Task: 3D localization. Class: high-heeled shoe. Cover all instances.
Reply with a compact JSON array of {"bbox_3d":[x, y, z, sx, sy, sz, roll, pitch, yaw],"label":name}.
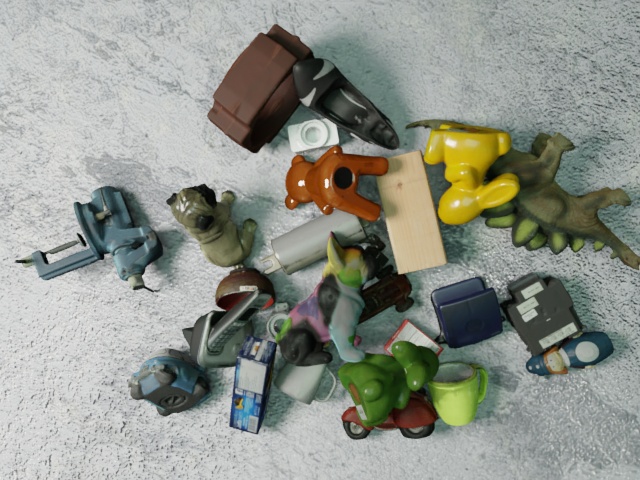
[{"bbox_3d":[0.051,-0.222,0.927,0.086,0.248,0.145,-49,68,19],"label":"high-heeled shoe"}]

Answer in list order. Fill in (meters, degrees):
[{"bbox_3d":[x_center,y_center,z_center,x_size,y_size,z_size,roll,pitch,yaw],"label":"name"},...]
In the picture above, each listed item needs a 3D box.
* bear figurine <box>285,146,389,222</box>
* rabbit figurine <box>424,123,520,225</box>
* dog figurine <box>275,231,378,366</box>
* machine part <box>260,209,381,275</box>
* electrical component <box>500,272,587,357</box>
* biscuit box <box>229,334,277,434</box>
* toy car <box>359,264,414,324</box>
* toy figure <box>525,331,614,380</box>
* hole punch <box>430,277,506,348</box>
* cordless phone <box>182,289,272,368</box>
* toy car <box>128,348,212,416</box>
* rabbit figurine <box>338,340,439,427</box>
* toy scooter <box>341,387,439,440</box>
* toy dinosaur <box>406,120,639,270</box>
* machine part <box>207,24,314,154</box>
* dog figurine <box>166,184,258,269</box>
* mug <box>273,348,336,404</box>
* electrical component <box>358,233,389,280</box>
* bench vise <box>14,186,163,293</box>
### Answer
[{"bbox_3d":[0.017,-0.098,0.972,0.132,0.196,0.120,11,86,-22],"label":"bear figurine"},{"bbox_3d":[0.259,-0.107,0.926,0.163,0.122,0.173,11,109,14],"label":"rabbit figurine"},{"bbox_3d":[0.009,0.098,0.943,0.192,0.108,0.219,-6,97,5],"label":"dog figurine"},{"bbox_3d":[-0.002,-0.003,1.011,0.243,0.079,0.079,-27,91,5],"label":"machine part"},{"bbox_3d":[0.409,0.130,1.001,0.115,0.058,0.134,-29,90,3],"label":"electrical component"},{"bbox_3d":[-0.125,0.271,0.994,0.059,0.063,0.202,15,125,4],"label":"biscuit box"},{"bbox_3d":[0.082,0.126,1.025,0.202,0.053,0.089,-29,93,3],"label":"toy car"},{"bbox_3d":[0.462,0.214,1.003,0.154,0.057,0.064,-21,52,6],"label":"toy figure"},{"bbox_3d":[0.276,0.140,0.996,0.142,0.092,0.115,-19,95,1],"label":"hole punch"},{"bbox_3d":[-0.145,0.150,0.986,0.184,0.146,0.089,-41,64,14],"label":"cordless phone"},{"bbox_3d":[-0.289,0.260,1.024,0.109,0.161,0.103,-32,46,11],"label":"toy car"},{"bbox_3d":[0.133,0.227,0.936,0.170,0.159,0.121,-23,66,-18],"label":"rabbit figurine"},{"bbox_3d":[0.129,0.305,1.019,0.184,0.075,0.135,-5,91,8],"label":"toy scooter"},{"bbox_3d":[0.373,-0.101,0.972,0.471,0.105,0.198,44,99,12],"label":"toy dinosaur"},{"bbox_3d":[-0.098,-0.259,0.944,0.087,0.201,0.201,40,94,4],"label":"machine part"},{"bbox_3d":[-0.193,-0.012,0.967,0.121,0.190,0.172,-38,91,5],"label":"dog figurine"},{"bbox_3d":[-0.018,0.251,1.022,0.110,0.081,0.107,27,83,6],"label":"mug"},{"bbox_3d":[0.084,0.038,1.012,0.045,0.078,0.102,41,92,-18],"label":"electrical component"},{"bbox_3d":[-0.428,0.018,1.008,0.241,0.129,0.223,-23,83,-13],"label":"bench vise"}]
